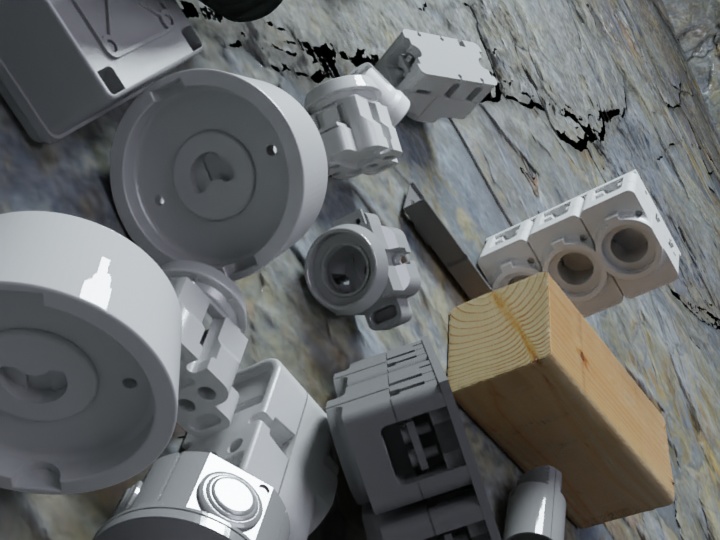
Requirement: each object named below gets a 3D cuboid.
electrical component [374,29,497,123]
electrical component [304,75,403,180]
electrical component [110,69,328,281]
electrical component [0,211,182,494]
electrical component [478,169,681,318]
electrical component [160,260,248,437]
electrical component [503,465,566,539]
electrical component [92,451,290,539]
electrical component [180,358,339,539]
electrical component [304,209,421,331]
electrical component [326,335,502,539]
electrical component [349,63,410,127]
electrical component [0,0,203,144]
[{"bbox_3d":[0.062,-0.165,0.928,0.089,0.055,0.050,1,57,-39],"label":"electrical component"},{"bbox_3d":[-0.008,-0.103,0.769,0.078,0.058,0.057,5,66,-59],"label":"electrical component"},{"bbox_3d":[-0.069,-0.051,0.566,0.108,0.108,0.060,64,21,-1],"label":"electrical component"},{"bbox_3d":[-0.120,0.027,0.410,0.108,0.108,0.060,48,25,-30],"label":"electrical component"},{"bbox_3d":[0.191,-0.010,0.940,0.089,0.150,0.061,58,26,-12],"label":"electrical component"},{"bbox_3d":[-0.087,0.033,0.514,0.078,0.058,0.057,49,34,-27],"label":"electrical component"},{"bbox_3d":[0.130,0.178,0.792,0.043,0.043,0.081,54,29,-21],"label":"electrical component"},{"bbox_3d":[-0.070,0.120,0.447,0.080,0.080,0.051,55,23,-19],"label":"electrical component"},{"bbox_3d":[-0.050,0.099,0.526,0.059,0.054,0.095,52,30,-24],"label":"electrical component"},{"bbox_3d":[0.000,0.000,0.696,0.057,0.058,0.078,4,64,-63],"label":"electrical component"},{"bbox_3d":[0.029,0.104,0.580,0.186,0.060,0.105,-72,144,-87],"label":"electrical component"},{"bbox_3d":[0.010,-0.135,0.849,0.046,0.040,0.040,44,33,-23],"label":"electrical component"},{"bbox_3d":[-0.147,-0.134,0.545,0.108,0.056,0.108,58,28,-13],"label":"electrical component"}]
